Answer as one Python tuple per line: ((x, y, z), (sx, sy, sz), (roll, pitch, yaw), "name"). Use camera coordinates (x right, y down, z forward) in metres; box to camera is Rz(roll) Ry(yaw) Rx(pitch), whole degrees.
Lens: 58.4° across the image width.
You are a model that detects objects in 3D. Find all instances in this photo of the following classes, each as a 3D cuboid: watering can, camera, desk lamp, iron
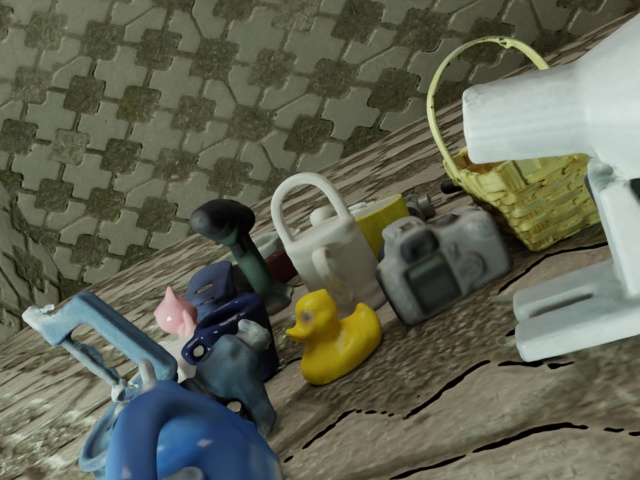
((0.005, 0.004, 0.749), (0.101, 0.194, 0.172), (-31, 12, -11), "watering can")
((0.123, 0.013, 0.670), (0.143, 0.101, 0.136), (-29, 12, -4), "camera")
((0.208, -0.042, 0.426), (0.203, 0.214, 0.118), (-23, 13, 23), "desk lamp")
((-0.097, 0.175, 0.377), (0.118, 0.141, 0.258), (-29, 12, -4), "iron")

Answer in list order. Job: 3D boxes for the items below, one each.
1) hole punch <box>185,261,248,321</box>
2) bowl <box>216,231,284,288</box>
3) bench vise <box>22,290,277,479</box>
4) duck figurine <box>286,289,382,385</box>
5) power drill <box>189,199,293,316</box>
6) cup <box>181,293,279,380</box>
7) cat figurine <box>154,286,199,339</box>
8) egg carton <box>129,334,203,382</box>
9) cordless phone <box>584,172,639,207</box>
((-0.201, 0.101, 1.066), (0.108, 0.091, 0.101), (-23, 13, 24), "hole punch")
((-0.137, 0.051, 1.175), (0.167, 0.075, 0.167), (-27, 12, 6), "bowl")
((-0.158, 0.124, 0.543), (0.208, 0.220, 0.121), (-37, 15, -36), "bench vise")
((0.011, 0.093, 0.620), (0.105, 0.086, 0.077), (-33, 12, -20), "duck figurine")
((-0.126, 0.022, 0.938), (0.075, 0.208, 0.229), (-27, 12, 7), "power drill")
((-0.100, 0.132, 0.687), (0.118, 0.095, 0.091), (-36, 14, -34), "cup")
((-0.218, 0.130, 0.912), (0.067, 0.118, 0.127), (-34, 13, -24), "cat figurine")
((-0.179, 0.177, 0.740), (0.107, 0.069, 0.150), (-24, 12, 20), "egg carton")
((0.313, -0.108, 0.538), (0.147, 0.185, 0.094), (-23, 13, 26), "cordless phone")
